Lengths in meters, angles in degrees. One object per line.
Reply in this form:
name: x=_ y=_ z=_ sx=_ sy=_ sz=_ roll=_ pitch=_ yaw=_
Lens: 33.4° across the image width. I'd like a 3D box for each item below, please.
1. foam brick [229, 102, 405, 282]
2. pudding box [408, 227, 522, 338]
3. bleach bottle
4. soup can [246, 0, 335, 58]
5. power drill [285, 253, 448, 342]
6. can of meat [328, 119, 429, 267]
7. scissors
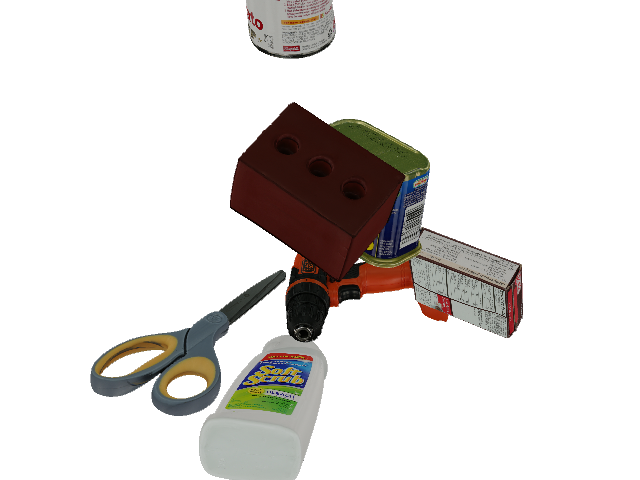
foam brick: x=-0.003 y=-0.027 z=0.582 sx=0.078 sy=0.053 sz=0.051 roll=34 pitch=-29 yaw=12
pudding box: x=0.146 y=0.043 z=1.070 sx=0.114 sy=0.039 sz=0.090 roll=20 pitch=-31 yaw=25
bleach bottle: x=-0.050 y=0.158 z=1.113 sx=0.102 sy=0.068 sz=0.250 roll=6 pitch=20 yaw=5
soup can: x=-0.022 y=-0.193 z=0.775 sx=0.068 sy=0.068 sz=0.102 roll=-1 pitch=-45 yaw=1
power drill: x=0.053 y=0.060 z=1.241 sx=0.187 sy=0.057 sz=0.184 roll=0 pitch=28 yaw=3
can of meat: x=0.038 y=-0.040 z=0.861 sx=0.057 sy=0.084 sz=0.102 roll=-25 pitch=44 yaw=-38
scissors: x=-0.069 y=0.072 z=0.768 sx=0.201 sy=0.016 sz=0.096 roll=-23 pitch=38 yaw=-39
